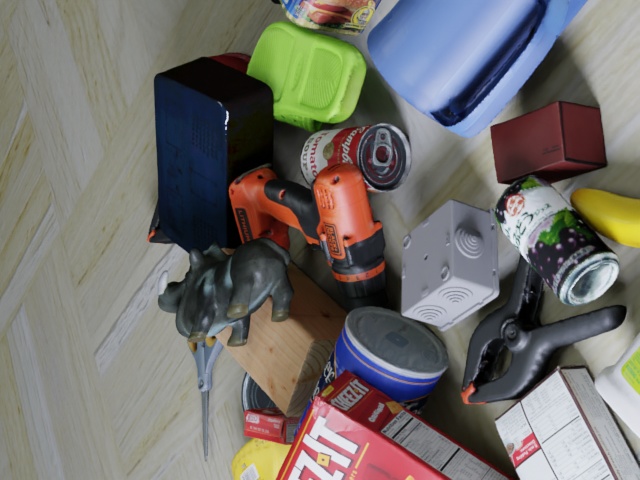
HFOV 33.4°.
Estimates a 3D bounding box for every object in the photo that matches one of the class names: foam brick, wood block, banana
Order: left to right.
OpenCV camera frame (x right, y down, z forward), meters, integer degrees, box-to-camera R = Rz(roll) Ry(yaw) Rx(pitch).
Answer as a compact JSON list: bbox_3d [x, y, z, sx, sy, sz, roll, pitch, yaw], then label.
[{"bbox_3d":[-0.038,0.094,1.142,0.206,0.090,0.090,40,117,48],"label":"wood block"},{"bbox_3d":[0.189,-0.078,0.887,0.078,0.051,0.053,-17,74,52],"label":"foam brick"},{"bbox_3d":[0.266,-0.025,0.793,0.198,0.037,0.069,-18,53,50],"label":"banana"}]

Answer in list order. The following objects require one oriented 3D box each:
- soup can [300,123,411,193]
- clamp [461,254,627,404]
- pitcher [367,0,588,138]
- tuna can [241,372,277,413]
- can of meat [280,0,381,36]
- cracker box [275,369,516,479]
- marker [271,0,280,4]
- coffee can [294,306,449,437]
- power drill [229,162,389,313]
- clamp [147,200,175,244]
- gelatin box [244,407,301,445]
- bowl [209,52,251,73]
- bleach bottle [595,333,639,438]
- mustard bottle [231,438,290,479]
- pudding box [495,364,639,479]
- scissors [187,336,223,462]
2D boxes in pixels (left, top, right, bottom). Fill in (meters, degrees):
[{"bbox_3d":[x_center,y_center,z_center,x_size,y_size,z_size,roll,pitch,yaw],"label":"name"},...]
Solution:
[{"bbox_3d":[0.035,-0.081,1.082,0.102,0.068,0.068,2,88,54],"label":"soup can"},{"bbox_3d":[0.172,0.069,0.906,0.172,0.039,0.120,-48,43,31],"label":"clamp"},{"bbox_3d":[0.159,-0.207,0.877,0.149,0.144,0.243,50,126,12],"label":"pitcher"},{"bbox_3d":[-0.053,0.175,1.201,0.086,0.033,0.086,-8,80,53],"label":"tuna can"},{"bbox_3d":[0.019,-0.262,1.095,0.084,0.101,0.057,-57,43,36],"label":"can of meat"},{"bbox_3d":[0.065,0.242,0.926,0.214,0.072,0.164,32,116,17],"label":"cracker box"},{"bbox_3d":[-0.021,-0.272,1.217,0.121,0.020,0.020,29,109,51],"label":"marker"},{"bbox_3d":[0.047,0.149,1.011,0.103,0.102,0.140,49,125,44],"label":"coffee can"},{"bbox_3d":[-0.007,0.001,1.090,0.188,0.057,0.184,14,123,48],"label":"power drill"},{"bbox_3d":[-0.159,-0.055,1.366,0.210,0.036,0.165,-53,46,31],"label":"clamp"},{"bbox_3d":[-0.024,0.191,1.112,0.073,0.089,0.030,0,88,54],"label":"gelatin box"},{"bbox_3d":[-0.142,-0.162,1.305,0.162,0.055,0.162,-13,68,36],"label":"bowl"},{"bbox_3d":[0.295,0.035,0.723,0.103,0.067,0.251,52,124,42],"label":"bleach bottle"},{"bbox_3d":[-0.038,0.308,1.145,0.096,0.058,0.192,-49,50,38],"label":"mustard bottle"},{"bbox_3d":[0.199,0.170,0.858,0.090,0.039,0.113,-50,51,37],"label":"pudding box"},{"bbox_3d":[-0.134,0.165,1.326,0.096,0.016,0.202,-34,60,46],"label":"scissors"}]
